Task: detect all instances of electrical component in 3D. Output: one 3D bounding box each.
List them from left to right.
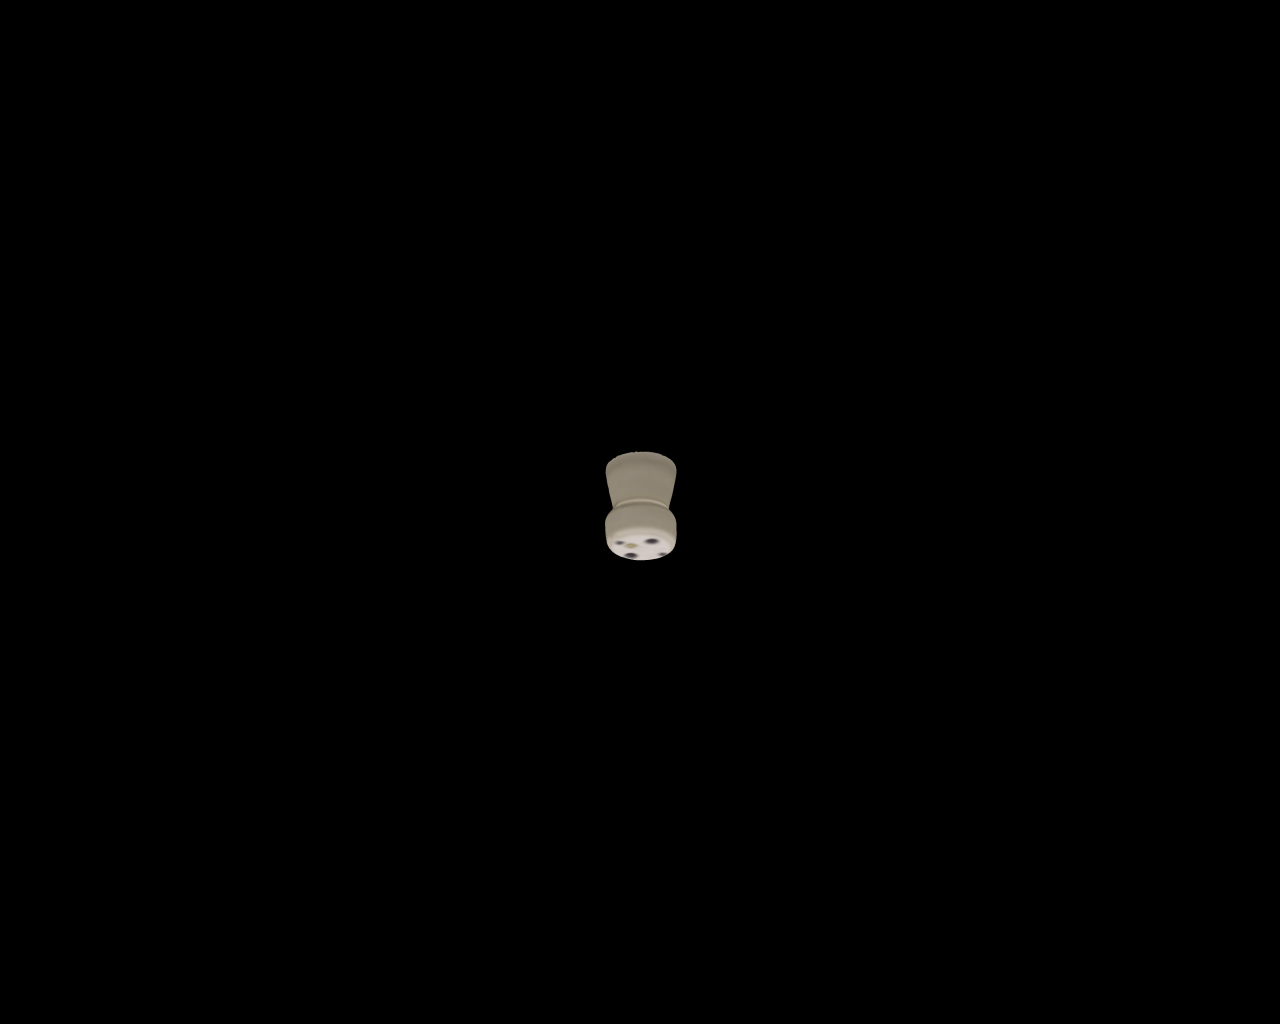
[{"bbox_3d":[0.001,-0.003,0.650,0.045,0.055,0.044,0,-27,0],"label":"electrical component"}]
